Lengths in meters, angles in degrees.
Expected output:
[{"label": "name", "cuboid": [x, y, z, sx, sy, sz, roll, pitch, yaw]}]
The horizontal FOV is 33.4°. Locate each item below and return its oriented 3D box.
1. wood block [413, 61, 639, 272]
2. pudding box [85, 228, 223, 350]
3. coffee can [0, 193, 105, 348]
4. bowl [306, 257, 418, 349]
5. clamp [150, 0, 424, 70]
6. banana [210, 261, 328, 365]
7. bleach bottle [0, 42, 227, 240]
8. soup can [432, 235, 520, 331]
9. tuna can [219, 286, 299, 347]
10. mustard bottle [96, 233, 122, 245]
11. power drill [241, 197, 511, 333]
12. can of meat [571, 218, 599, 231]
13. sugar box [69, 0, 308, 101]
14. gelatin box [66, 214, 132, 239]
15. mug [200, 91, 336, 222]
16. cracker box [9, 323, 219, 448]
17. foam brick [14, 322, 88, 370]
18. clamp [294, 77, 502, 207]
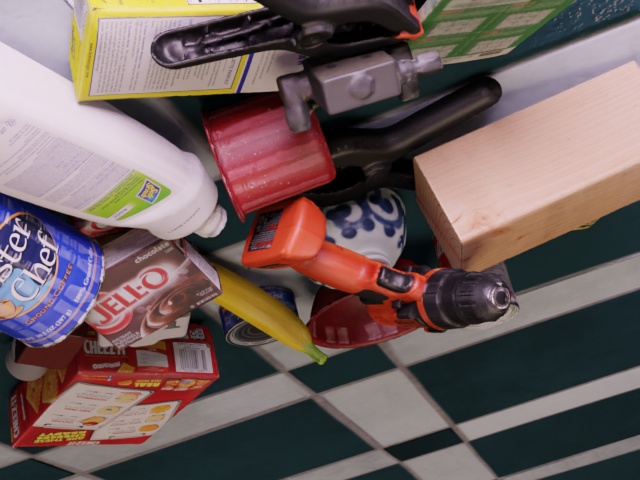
[{"label": "wood block", "cuboid": [0.193, -0.058, 0.914, 0.206, 0.091, 0.090, -24, 156, -4]}, {"label": "pudding box", "cuboid": [-0.155, 0.037, 0.917, 0.113, 0.039, 0.090, -30, 135, 9]}, {"label": "coffee can", "cuboid": [-0.251, 0.011, 0.823, 0.103, 0.103, 0.140, -27, 140, 23]}, {"label": "bowl", "cuboid": [0.056, 0.060, 1.155, 0.162, 0.055, 0.162, -12, 153, -6]}, {"label": "clamp", "cuboid": [-0.018, -0.135, 0.660, 0.171, 0.039, 0.120, 1, 166, -37]}, {"label": "banana", "cuboid": [-0.073, 0.061, 1.073, 0.197, 0.037, 0.070, 34, 172, -29]}, {"label": "bleach bottle", "cuboid": [-0.168, -0.053, 0.781, 0.103, 0.068, 0.250, -31, 143, 26]}, {"label": "soup can", "cuboid": [0.162, 0.035, 1.108, 0.068, 0.102, 0.068, -11, 154, -5]}, {"label": "tuna can", "cuboid": [-0.066, 0.085, 1.166, 0.086, 0.034, 0.086, -12, 154, -6]}, {"label": "mustard bottle", "cuboid": [-0.226, 0.035, 0.961, 0.191, 0.058, 0.096, -5, 150, -18]}, {"label": "power drill", "cuboid": [0.042, 0.026, 0.881, 0.187, 0.057, 0.185, 26, 163, -23]}, {"label": "can of meat", "cuboid": [0.240, -0.049, 1.036, 0.102, 0.057, 0.084, -5, 155, -18]}, {"label": "sugar box", "cuboid": [-0.074, -0.139, 0.714, 0.176, 0.048, 0.093, -8, 153, -22]}, {"label": "gelatin box", "cuboid": [-0.167, -0.034, 0.887, 0.089, 0.030, 0.073, -12, 154, -5]}, {"label": "mug", "cuboid": [-0.038, -0.072, 0.829, 0.081, 0.093, 0.117, -20, -176, 0]}, {"label": "cracker box", "cuboid": [-0.235, 0.163, 1.193, 0.163, 0.072, 0.214, 6, 148, -33]}, {"label": "foam brick", "cuboid": [-0.261, 0.085, 1.039, 0.051, 0.053, 0.078, 13, 142, -25]}, {"label": "clamp", "cuboid": [0.051, -0.074, 0.911, 0.209, 0.036, 0.165, -10, 152, -18]}]
